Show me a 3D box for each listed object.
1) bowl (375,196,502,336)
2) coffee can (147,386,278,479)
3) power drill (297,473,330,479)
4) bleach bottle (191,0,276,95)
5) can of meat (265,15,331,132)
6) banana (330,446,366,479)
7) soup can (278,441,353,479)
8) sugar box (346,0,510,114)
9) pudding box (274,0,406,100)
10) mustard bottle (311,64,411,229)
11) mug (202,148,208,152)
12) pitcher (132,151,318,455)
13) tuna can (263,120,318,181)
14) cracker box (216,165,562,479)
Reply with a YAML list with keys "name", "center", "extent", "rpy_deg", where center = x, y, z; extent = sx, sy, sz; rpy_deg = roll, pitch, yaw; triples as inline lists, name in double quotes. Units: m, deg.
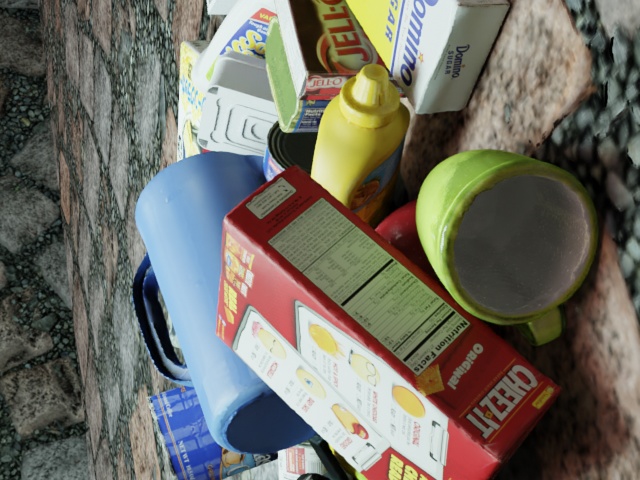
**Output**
- name: "bowl"
  center: [0.067, 0.041, 0.763]
  extent: [0.162, 0.055, 0.162]
  rpy_deg: [177, 90, -69]
- name: "coffee can"
  center: [-0.089, 0.181, 1.060]
  extent: [0.103, 0.140, 0.103]
  rpy_deg: [162, 90, -79]
- name: "power drill"
  center: [0.058, 0.247, 0.736]
  extent: [0.184, 0.057, 0.188]
  rpy_deg: [57, 161, -7]
- name: "bleach bottle"
  center: [-0.040, -0.196, 0.963]
  extent: [0.068, 0.102, 0.251]
  rpy_deg: [-55, 3, -28]
- name: "can of meat"
  center: [0.006, -0.134, 0.860]
  extent: [0.057, 0.083, 0.102]
  rpy_deg: [117, 145, -55]
- name: "banana"
  center: [0.024, 0.119, 0.926]
  extent: [0.070, 0.037, 0.198]
  rpy_deg: [-27, 66, 52]
- name: "soup can"
  center: [-0.004, 0.226, 0.969]
  extent: [0.069, 0.068, 0.102]
  rpy_deg: [-169, 76, -70]
- name: "sugar box"
  center: [0.059, -0.180, 0.738]
  extent: [0.093, 0.048, 0.176]
  rpy_deg: [109, 146, -46]
- name: "pudding box"
  center: [0.018, -0.160, 0.815]
  extent: [0.039, 0.090, 0.113]
  rpy_deg: [115, 146, -54]
- name: "mustard bottle"
  center: [0.027, -0.053, 0.777]
  extent: [0.058, 0.096, 0.192]
  rpy_deg: [31, 145, 15]
- name: "mug"
  center: [-0.079, -0.064, 1.109]
  extent: [0.117, 0.081, 0.093]
  rpy_deg: [157, 108, -69]
- name: "pitcher"
  center: [-0.074, 0.058, 0.893]
  extent: [0.149, 0.144, 0.243]
  rpy_deg: [97, 158, -48]
- name: "tuna can"
  center: [-0.004, -0.067, 0.888]
  extent: [0.034, 0.086, 0.086]
  rpy_deg: [103, 154, -48]
- name: "cracker box"
  center: [0.031, 0.074, 0.678]
  extent: [0.214, 0.072, 0.164]
  rpy_deg: [41, 152, 16]
